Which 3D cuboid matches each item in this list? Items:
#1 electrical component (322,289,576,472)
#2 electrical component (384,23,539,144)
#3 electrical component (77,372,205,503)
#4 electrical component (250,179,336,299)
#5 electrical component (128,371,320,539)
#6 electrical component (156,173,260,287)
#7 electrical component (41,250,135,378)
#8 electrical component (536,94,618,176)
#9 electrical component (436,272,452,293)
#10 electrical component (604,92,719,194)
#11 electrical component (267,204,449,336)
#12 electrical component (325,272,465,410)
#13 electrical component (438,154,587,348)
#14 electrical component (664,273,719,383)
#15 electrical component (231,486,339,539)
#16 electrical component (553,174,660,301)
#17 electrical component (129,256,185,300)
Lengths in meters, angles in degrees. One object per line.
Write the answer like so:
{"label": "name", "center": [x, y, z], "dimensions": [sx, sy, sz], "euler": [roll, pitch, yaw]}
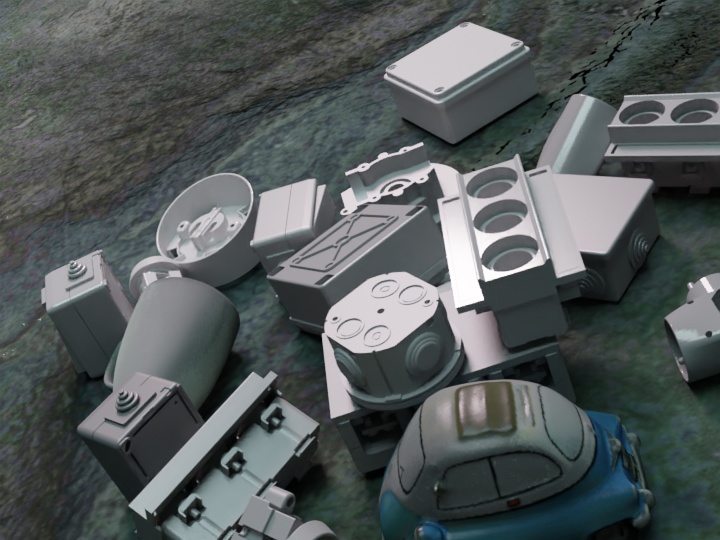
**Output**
{"label": "electrical component", "center": [0.058, 0.068, 0.718], "dimensions": [0.150, 0.061, 0.089], "euler": [-19, 34, 6]}
{"label": "electrical component", "center": [0.098, -0.183, 1.043], "dimensions": [0.109, 0.056, 0.109], "euler": [-32, 35, -13]}
{"label": "electrical component", "center": [-0.147, 0.116, 0.743], "dimensions": [0.061, 0.096, 0.061], "euler": [8, 45, 43]}
{"label": "electrical component", "center": [-0.050, -0.024, 0.908], "dimensions": [0.061, 0.061, 0.096], "euler": [-15, 35, 12]}
{"label": "electrical component", "center": [-0.084, 0.135, 0.702], "dimensions": [0.063, 0.078, 0.121], "euler": [32, 57, 17]}
{"label": "electrical component", "center": [-0.132, -0.032, 0.966], "dimensions": [0.099, 0.064, 0.099], "euler": [-16, 34, 11]}
{"label": "electrical component", "center": [-0.228, 0.034, 0.903], "dimensions": [0.061, 0.096, 0.061], "euler": [-25, 34, -2]}
{"label": "electrical component", "center": [0.172, -0.096, 0.881], "dimensions": [0.077, 0.043, 0.079], "euler": [-64, 3, -3]}
{"label": "electrical component", "center": [0.073, 0.023, 0.786], "dimensions": [0.055, 0.045, 0.045], "euler": [-37, 36, -20]}
{"label": "electrical component", "center": [0.261, -0.097, 0.823], "dimensions": [0.121, 0.063, 0.078], "euler": [4, 42, 34]}
{"label": "electrical component", "center": [0.000, 0.000, 0.826], "dimensions": [0.109, 0.056, 0.109], "euler": [-37, 19, -20]}
{"label": "electrical component", "center": [0.021, 0.044, 0.669], "dimensions": [0.080, 0.051, 0.080], "euler": [-16, 35, 11]}
{"label": "electrical component", "center": [0.097, -0.012, 0.689], "dimensions": [0.079, 0.063, 0.121], "euler": [-17, 34, 10]}
{"label": "electrical component", "center": [0.233, 0.028, 0.685], "dimensions": [0.077, 0.043, 0.079], "euler": [-19, 34, 7]}
{"label": "electrical component", "center": [-0.045, 0.170, 0.650], "dimensions": [0.055, 0.048, 0.066], "euler": [13, 70, 38]}
{"label": "electrical component", "center": [0.164, -0.025, 0.793], "dimensions": [0.100, 0.048, 0.099], "euler": [8, 44, 38]}
{"label": "electrical component", "center": [-0.168, 0.021, 0.911], "dimensions": [0.048, 0.066, 0.055], "euler": [-4, 43, -24]}
